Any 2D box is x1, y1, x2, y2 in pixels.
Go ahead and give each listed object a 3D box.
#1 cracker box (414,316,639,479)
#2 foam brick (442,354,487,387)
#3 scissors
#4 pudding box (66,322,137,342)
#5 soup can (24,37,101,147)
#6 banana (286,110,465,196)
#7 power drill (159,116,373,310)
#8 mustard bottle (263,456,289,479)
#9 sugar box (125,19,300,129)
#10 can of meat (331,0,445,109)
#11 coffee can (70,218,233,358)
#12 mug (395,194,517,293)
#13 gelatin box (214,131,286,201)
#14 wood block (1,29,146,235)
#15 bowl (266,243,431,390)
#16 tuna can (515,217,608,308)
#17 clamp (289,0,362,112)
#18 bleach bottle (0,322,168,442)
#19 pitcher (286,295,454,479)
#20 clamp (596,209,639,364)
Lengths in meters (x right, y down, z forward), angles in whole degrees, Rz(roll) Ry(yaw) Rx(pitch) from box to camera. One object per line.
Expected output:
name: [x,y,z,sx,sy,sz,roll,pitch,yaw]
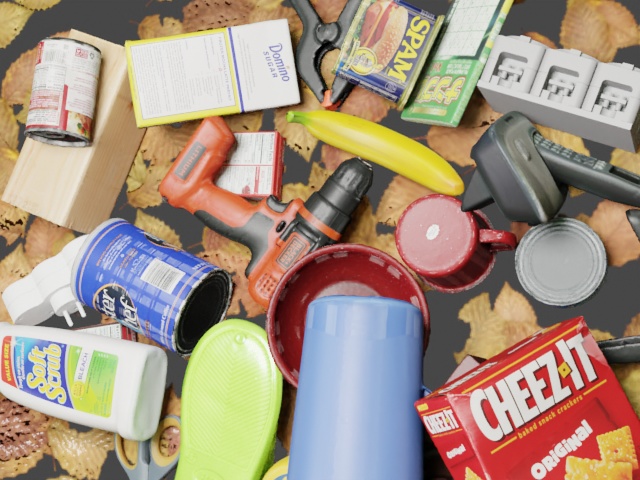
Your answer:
cracker box: [0.206,0.196,0.923,0.164,0.072,0.214,-25,85,-27]
foam brick: [0.153,0.145,1.014,0.053,0.078,0.051,39,96,21]
scissors: [-0.176,0.275,1.144,0.096,0.016,0.202,-15,76,17]
pudding box: [-0.257,0.142,1.185,0.114,0.039,0.090,-9,77,16]
soup can: [-0.271,-0.156,1.129,0.069,0.068,0.102,3,81,20]
banana: [0.062,-0.091,1.097,0.198,0.069,0.037,23,120,14]
power drill: [-0.059,-0.047,1.105,0.188,0.057,0.184,38,96,15]
mustard bottle: [-0.017,0.274,1.063,0.096,0.058,0.191,14,84,10]
sugar box: [-0.115,-0.178,1.144,0.176,0.048,0.093,-9,95,-9]
can of meat: [0.069,-0.200,1.101,0.084,0.057,0.102,25,87,-1]
coffee can: [-0.179,0.050,1.138,0.140,0.102,0.103,25,89,22]
mug: [0.133,0.001,1.045,0.117,0.081,0.093,2,81,20]
gelatin box: [-0.084,-0.080,1.166,0.089,0.030,0.073,1,81,17]
wood block: [-0.263,-0.117,1.205,0.090,0.090,0.206,21,88,21]
bowl: [0.028,0.085,1.068,0.162,0.055,0.162,0,87,1]
tuna can: [0.234,0.023,1.030,0.086,0.033,0.086,-4,79,19]
clamp: [0.021,-0.227,1.149,0.120,0.039,0.171,-11,84,22]
bleach bottle: [-0.290,0.145,1.141,0.251,0.068,0.102,5,81,21]
pitcher: [0.045,0.177,0.965,0.145,0.149,0.243,-10,72,53]
clamp: [0.327,0.090,0.968,0.210,0.036,0.165,33,114,8]
